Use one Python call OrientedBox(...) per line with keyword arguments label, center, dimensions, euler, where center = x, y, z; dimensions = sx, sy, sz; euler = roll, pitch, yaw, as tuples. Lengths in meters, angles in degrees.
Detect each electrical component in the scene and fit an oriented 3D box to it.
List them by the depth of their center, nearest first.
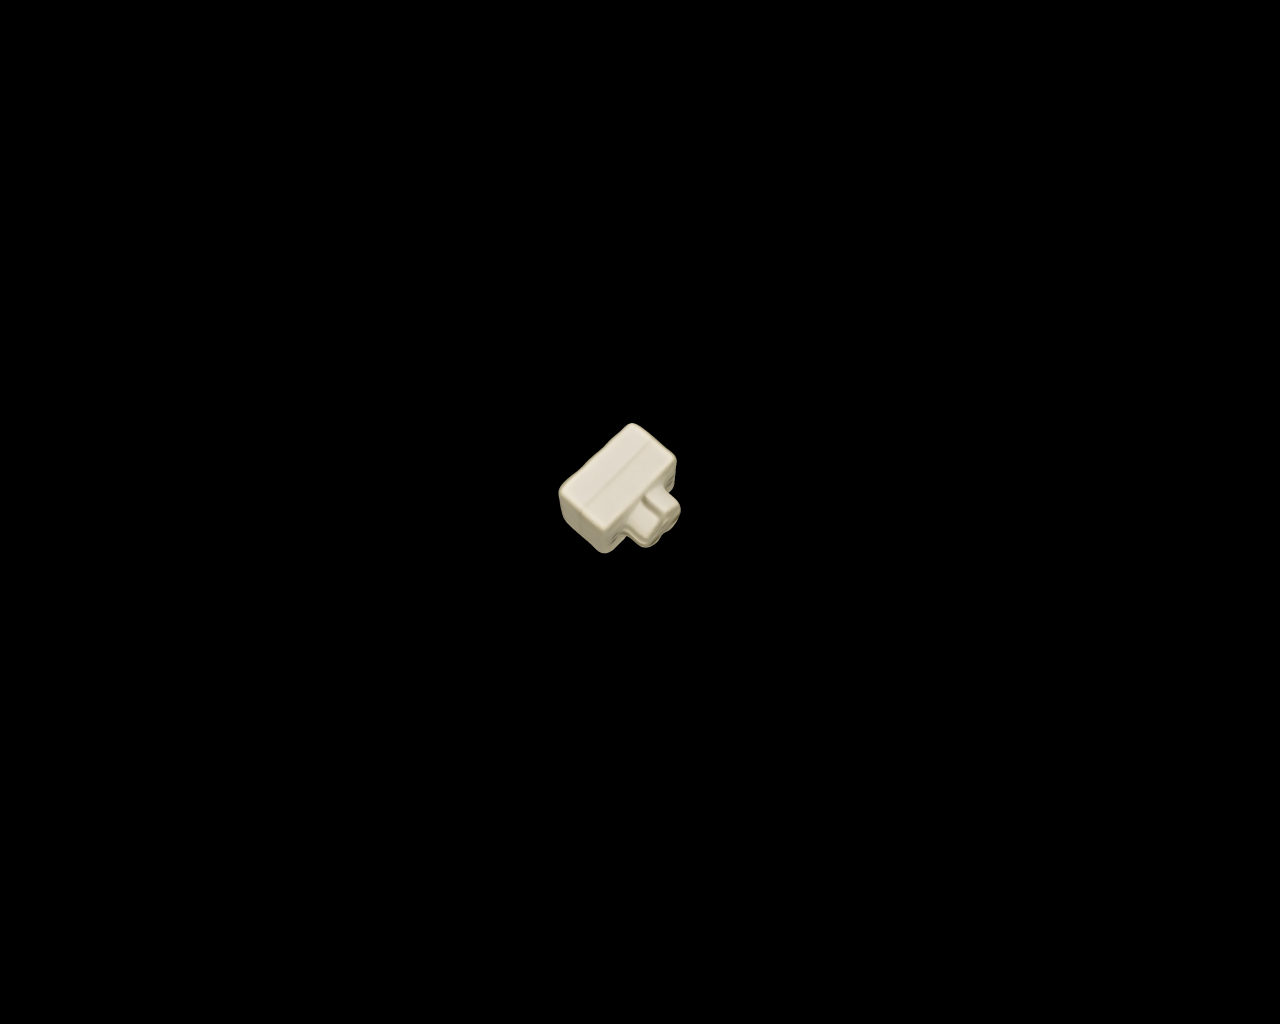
OrientedBox(label="electrical component", center=(0.001, -0.003, 0.650), dimensions=(0.077, 0.066, 0.047), euler=(41, -15, 14))
